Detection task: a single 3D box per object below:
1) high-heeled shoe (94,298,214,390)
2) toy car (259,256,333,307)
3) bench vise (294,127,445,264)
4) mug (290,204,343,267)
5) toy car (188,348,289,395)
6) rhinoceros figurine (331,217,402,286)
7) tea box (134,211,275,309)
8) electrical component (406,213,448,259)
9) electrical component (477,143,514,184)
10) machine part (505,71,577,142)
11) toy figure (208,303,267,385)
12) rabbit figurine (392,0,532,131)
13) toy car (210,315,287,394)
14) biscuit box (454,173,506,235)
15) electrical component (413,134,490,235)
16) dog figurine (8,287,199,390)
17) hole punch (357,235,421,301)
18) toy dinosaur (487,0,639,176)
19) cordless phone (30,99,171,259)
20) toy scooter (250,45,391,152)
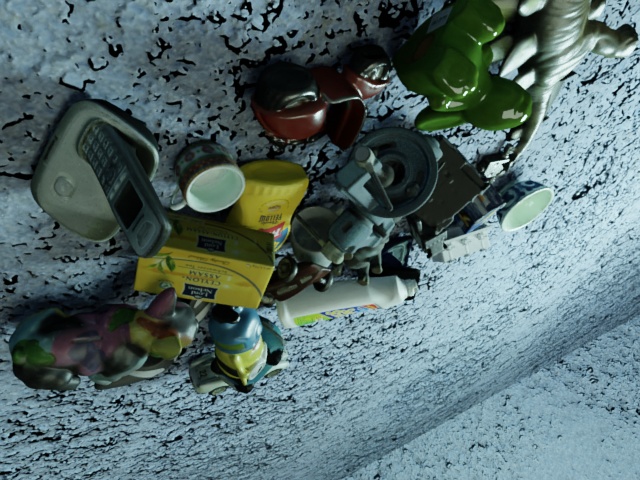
[{"bbox_3d":[-0.250,0.138,0.807,0.249,0.086,0.145,-43,169,-14],"label":"high-heeled shoe"},{"bbox_3d":[-0.067,0.073,0.848,0.089,0.053,0.202,23,151,-39],"label":"toy car"},{"bbox_3d":[0.062,-0.064,0.693,0.223,0.129,0.240,-37,166,10],"label":"bench vise"},{"bbox_3d":[-0.002,-0.003,0.858,0.109,0.081,0.107,-59,168,-28],"label":"mug"},{"bbox_3d":[-0.156,0.245,1.056,0.202,0.074,0.056,-11,143,-28],"label":"toy car"},{"bbox_3d":[0.079,-0.001,0.887,0.073,0.112,0.190,23,148,-2],"label":"rhinoceros figurine"},{"bbox_3d":[-0.153,0.028,0.716,0.170,0.068,0.098,10,133,-15],"label":"tea box"},{"bbox_3d":[0.193,-0.025,0.980,0.048,0.075,0.119,-29,145,-1],"label":"electrical component"},{"bbox_3d":[0.314,-0.135,0.975,0.063,0.021,0.094,-12,143,-27],"label":"electrical component"},{"bbox_3d":[0.356,-0.221,0.876,0.084,0.039,0.138,-15,145,-30],"label":"machine part"},{"bbox_3d":[-0.133,0.152,0.853,0.082,0.089,0.179,-43,144,-28],"label":"toy figure"},{"bbox_3d":[0.177,-0.184,0.665,0.170,0.121,0.159,30,160,-24],"label":"rabbit figurine"},{"bbox_3d":[-0.124,0.197,0.986,0.161,0.109,0.103,-57,178,25],"label":"toy car"},{"bbox_3d":[0.271,-0.058,0.946,0.059,0.063,0.202,-34,169,7],"label":"biscuit box"},{"bbox_3d":[0.173,-0.093,0.824,0.115,0.134,0.058,-47,-177,19],"label":"electrical component"},{"bbox_3d":[-0.271,0.126,0.702,0.219,0.108,0.191,-22,160,35],"label":"dog figurine"},{"bbox_3d":[0.130,0.053,1.039,0.116,0.092,0.142,2,146,1],"label":"hole punch"},{"bbox_3d":[0.308,-0.273,0.716,0.199,0.105,0.470,-21,138,-2],"label":"toy dinosaur"},{"bbox_3d":[-0.207,-0.034,0.536,0.088,0.184,0.146,8,131,-51],"label":"cordless phone"},{"bbox_3d":[0.001,-0.154,0.650,0.184,0.075,0.135,-22,148,-22],"label":"toy scooter"}]
